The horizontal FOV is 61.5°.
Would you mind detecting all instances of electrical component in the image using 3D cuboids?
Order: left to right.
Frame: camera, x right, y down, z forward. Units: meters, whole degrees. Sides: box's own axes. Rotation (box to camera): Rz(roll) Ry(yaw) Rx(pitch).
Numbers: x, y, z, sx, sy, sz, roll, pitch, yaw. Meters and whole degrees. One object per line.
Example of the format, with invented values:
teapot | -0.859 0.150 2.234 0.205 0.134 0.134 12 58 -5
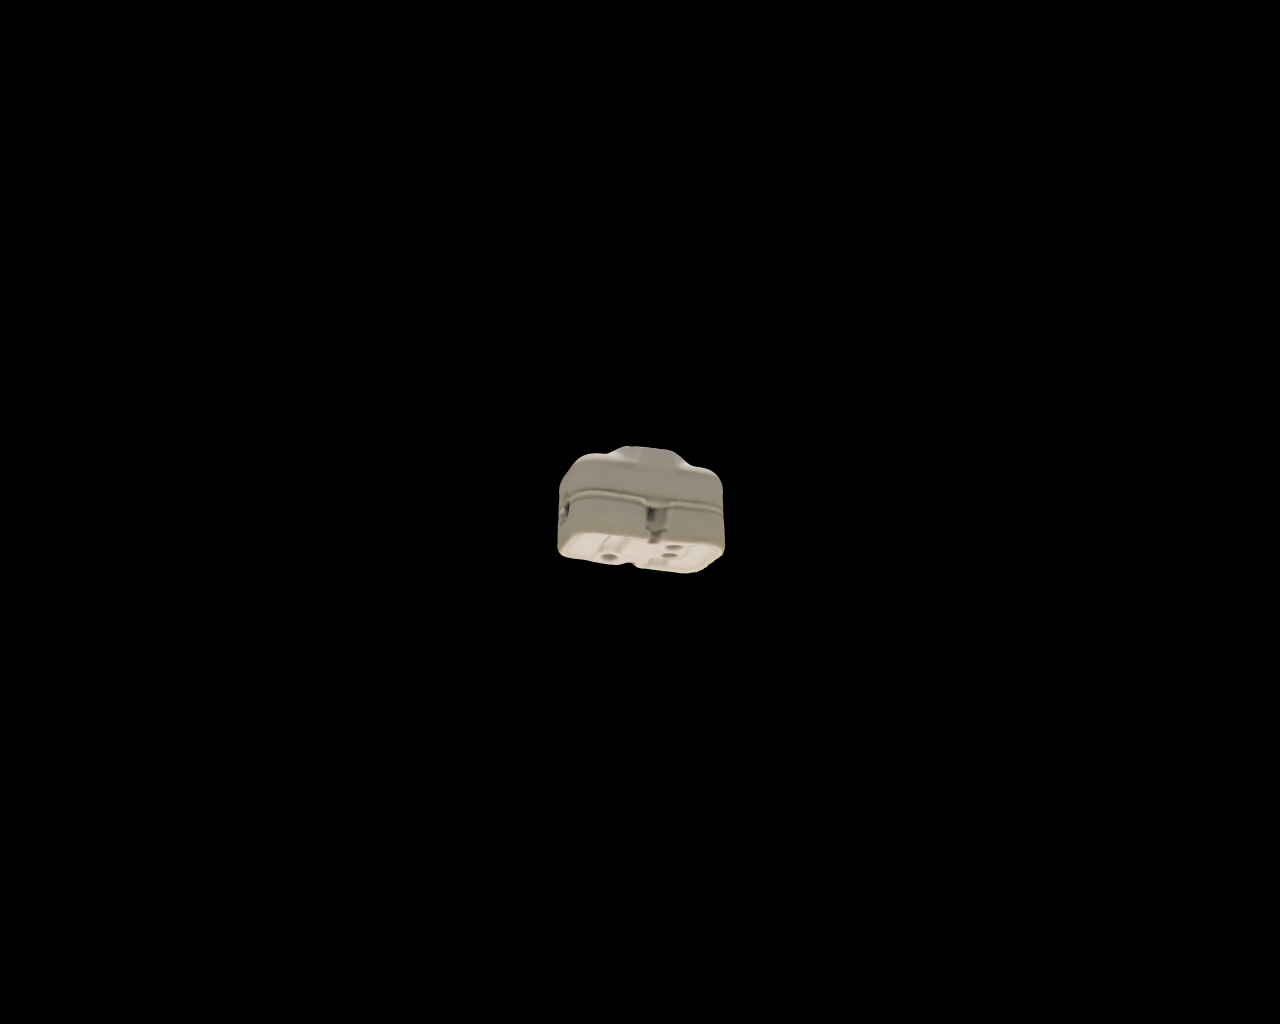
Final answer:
electrical component | 0.001 -0.003 0.650 0.095 0.059 0.053 8 -24 -18
